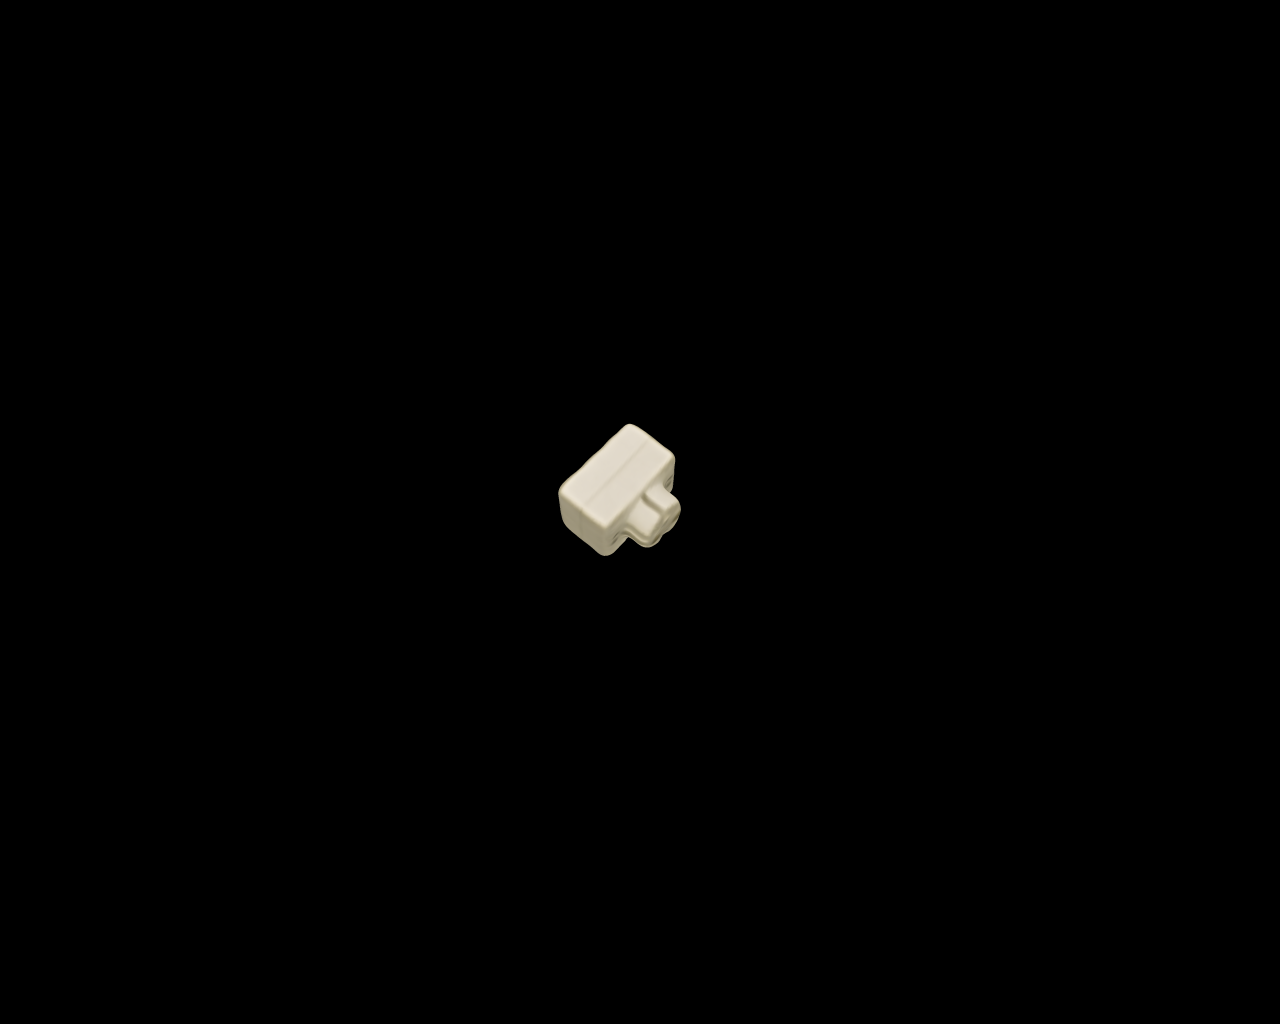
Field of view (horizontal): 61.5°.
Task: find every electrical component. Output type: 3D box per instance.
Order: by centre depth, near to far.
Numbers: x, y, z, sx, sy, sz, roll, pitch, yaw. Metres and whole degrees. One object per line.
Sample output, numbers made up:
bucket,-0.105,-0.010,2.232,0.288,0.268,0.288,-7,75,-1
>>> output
electrical component,0.001,-0.003,0.650,0.077,0.066,0.047,38,-19,16
